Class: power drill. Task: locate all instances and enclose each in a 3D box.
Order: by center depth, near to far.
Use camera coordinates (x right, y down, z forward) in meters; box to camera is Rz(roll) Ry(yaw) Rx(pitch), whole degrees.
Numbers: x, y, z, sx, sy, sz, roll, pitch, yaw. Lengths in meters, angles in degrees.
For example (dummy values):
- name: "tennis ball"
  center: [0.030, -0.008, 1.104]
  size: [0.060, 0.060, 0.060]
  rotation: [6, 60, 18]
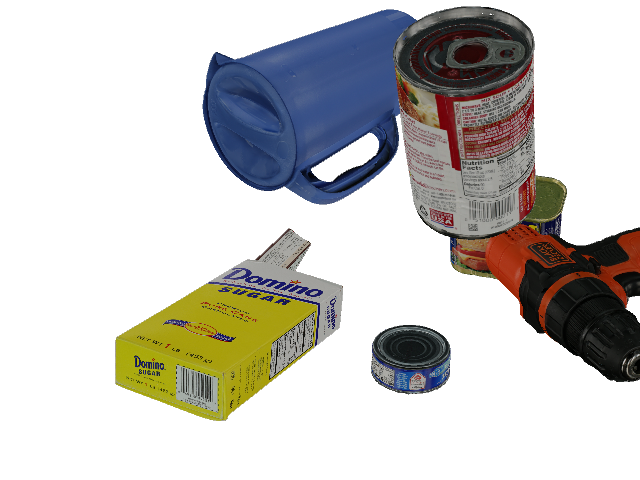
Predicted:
- name: "power drill"
  center: [0.231, 0.028, 0.744]
  size: [0.187, 0.057, 0.184]
  rotation: [-9, 28, -15]

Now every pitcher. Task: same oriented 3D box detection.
- name: "pitcher"
  center: [0.014, -0.146, 1.096]
  size: [0.145, 0.149, 0.242]
  rotation: [16, 35, 42]

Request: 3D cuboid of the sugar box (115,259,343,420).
- name: "sugar box"
  center: [-0.063, 0.068, 0.800]
  size: [0.093, 0.048, 0.176]
  rotation: [15, 27, 24]

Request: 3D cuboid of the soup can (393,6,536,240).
- name: "soup can"
  center: [0.077, -0.058, 0.547]
  size: [0.068, 0.068, 0.102]
  rotation: [0, -44, 13]

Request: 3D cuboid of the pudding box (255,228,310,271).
- name: "pudding box"
  center: [-0.062, 0.046, 1.262]
  size: [0.039, 0.090, 0.113]
  rotation: [32, 28, 5]

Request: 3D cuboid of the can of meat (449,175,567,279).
- name: "can of meat"
  center: [0.164, -0.011, 0.951]
  size: [0.102, 0.084, 0.057]
  rotation: [10, 45, 18]

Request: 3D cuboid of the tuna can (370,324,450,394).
- name: "tuna can"
  center: [0.097, 0.127, 1.149]
  size: [0.086, 0.034, 0.086]
  rotation: [-1, 29, 0]
